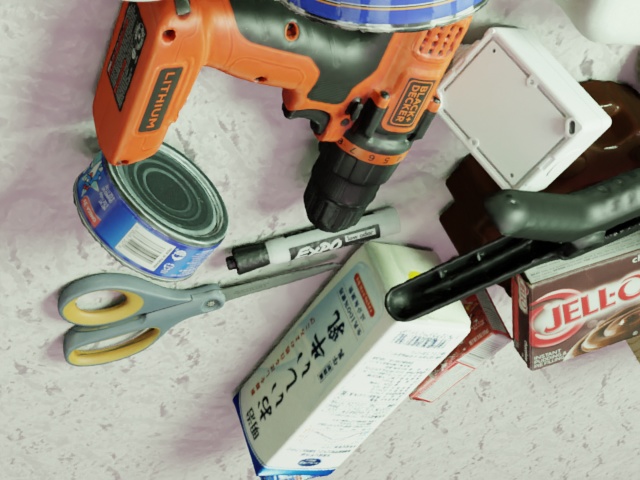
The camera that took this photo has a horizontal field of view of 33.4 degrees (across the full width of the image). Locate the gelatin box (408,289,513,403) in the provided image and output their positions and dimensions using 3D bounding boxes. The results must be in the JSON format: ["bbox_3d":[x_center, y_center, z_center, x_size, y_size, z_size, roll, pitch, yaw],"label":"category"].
[{"bbox_3d":[0.092,0.069,0.808,0.030,0.073,0.089,21,126,-42],"label":"gelatin box"}]

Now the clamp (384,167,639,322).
[{"bbox_3d":[0.151,-0.011,0.644,0.209,0.036,0.165,-18,165,-17],"label":"clamp"}]

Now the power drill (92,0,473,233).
[{"bbox_3d":[-0.025,-0.076,0.590,0.187,0.057,0.185,0,134,-30],"label":"power drill"}]

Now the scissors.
[{"bbox_3d":[-0.089,0.033,0.724,0.202,0.016,0.096,-24,143,3],"label":"scissors"}]

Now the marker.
[{"bbox_3d":[-0.005,0.001,0.722,0.121,0.020,0.020,-15,142,-9],"label":"marker"}]

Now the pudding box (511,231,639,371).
[{"bbox_3d":[0.189,0.036,0.741,0.113,0.039,0.090,-19,135,-8],"label":"pudding box"}]

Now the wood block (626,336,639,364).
[{"bbox_3d":[0.372,0.052,0.906,0.206,0.091,0.090,-12,142,-11],"label":"wood block"}]

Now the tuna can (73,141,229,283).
[{"bbox_3d":[-0.093,-0.019,0.601,0.086,0.086,0.034,20,126,-41],"label":"tuna can"}]

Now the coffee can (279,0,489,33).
[{"bbox_3d":[0.028,-0.172,0.438,0.102,0.103,0.140,-11,131,-13],"label":"coffee can"}]
